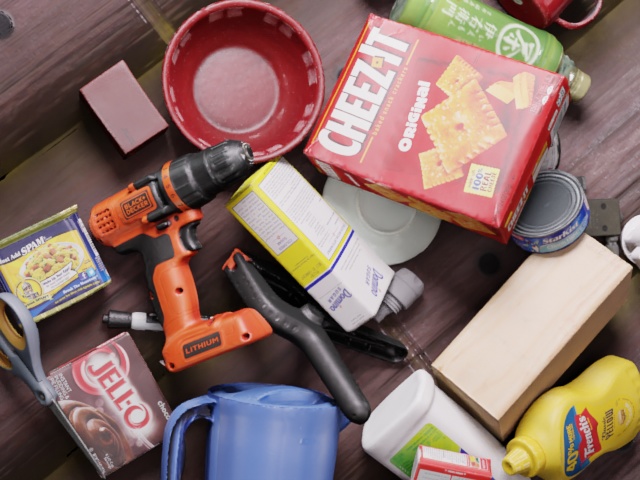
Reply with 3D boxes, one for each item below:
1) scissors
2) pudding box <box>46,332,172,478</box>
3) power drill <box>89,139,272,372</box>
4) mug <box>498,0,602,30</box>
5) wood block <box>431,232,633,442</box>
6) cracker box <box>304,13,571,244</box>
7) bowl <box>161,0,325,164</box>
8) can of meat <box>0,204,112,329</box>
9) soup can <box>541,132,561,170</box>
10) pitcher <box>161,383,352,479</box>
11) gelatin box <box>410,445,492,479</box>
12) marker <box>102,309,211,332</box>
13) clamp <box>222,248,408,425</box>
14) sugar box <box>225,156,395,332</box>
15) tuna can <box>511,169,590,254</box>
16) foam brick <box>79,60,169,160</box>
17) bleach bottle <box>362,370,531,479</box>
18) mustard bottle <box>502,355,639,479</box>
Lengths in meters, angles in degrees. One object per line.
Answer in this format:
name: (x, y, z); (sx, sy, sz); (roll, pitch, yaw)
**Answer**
scissors: (-0.253, 0.127, 0.986); (0.202, 0.096, 0.016); (43, 42, 11)
pudding box: (-0.200, 0.158, 1.035); (0.090, 0.039, 0.113); (-30, 95, -12)
power drill: (-0.114, 0.017, 1.000); (0.185, 0.057, 0.188); (-25, 84, 25)
mug: (0.243, -0.269, 1.121); (0.117, 0.093, 0.081); (42, 85, -2)
wood block: (0.218, 0.092, 1.094); (0.090, 0.091, 0.206); (39, 79, 24)
cracker box: (0.115, -0.112, 1.048); (0.214, 0.072, 0.164); (23, 82, 21)
bowl: (-0.079, -0.154, 1.061); (0.162, 0.055, 0.162); (0, 89, -13)
can of meat: (-0.260, 0.025, 1.015); (0.102, 0.057, 0.084); (-27, 97, -12)
soup can: (0.191, -0.093, 1.117); (0.102, 0.069, 0.068); (-9, 91, -14)
pitcher: (-0.063, 0.261, 1.023); (0.149, 0.144, 0.243); (6, 91, 22)
gelatin box: (0.122, 0.249, 1.051); (0.073, 0.030, 0.089); (12, 119, -1)
marker: (-0.154, 0.082, 1.057); (0.121, 0.020, 0.020); (5, 88, -13)
clamp: (-0.005, 0.082, 1.058); (0.210, 0.164, 0.036); (42, 113, 10)
sugar box: (-0.007, 0.002, 1.056); (0.048, 0.093, 0.176); (-36, 100, 29)
tuna can: (0.229, -0.028, 1.082); (0.086, 0.086, 0.033); (-46, 135, -10)
foam brick: (-0.191, -0.125, 1.037); (0.053, 0.051, 0.078); (-35, 97, -10)
bleach bottle: (0.167, 0.245, 1.096); (0.250, 0.068, 0.103); (38, 115, -11)
mustard bottle: (0.256, 0.194, 1.096); (0.191, 0.058, 0.096); (-20, 115, -35)
